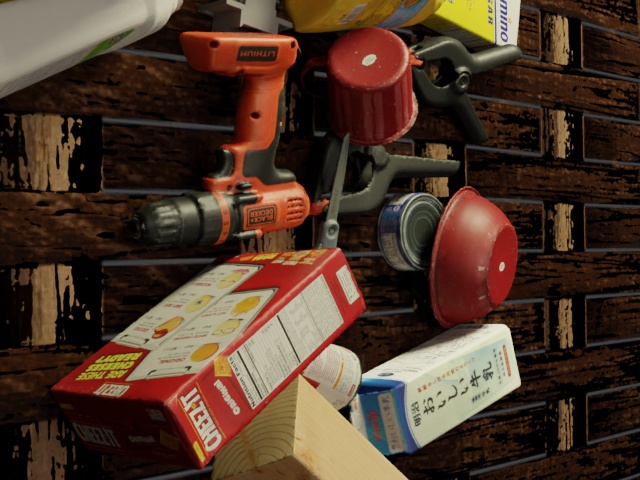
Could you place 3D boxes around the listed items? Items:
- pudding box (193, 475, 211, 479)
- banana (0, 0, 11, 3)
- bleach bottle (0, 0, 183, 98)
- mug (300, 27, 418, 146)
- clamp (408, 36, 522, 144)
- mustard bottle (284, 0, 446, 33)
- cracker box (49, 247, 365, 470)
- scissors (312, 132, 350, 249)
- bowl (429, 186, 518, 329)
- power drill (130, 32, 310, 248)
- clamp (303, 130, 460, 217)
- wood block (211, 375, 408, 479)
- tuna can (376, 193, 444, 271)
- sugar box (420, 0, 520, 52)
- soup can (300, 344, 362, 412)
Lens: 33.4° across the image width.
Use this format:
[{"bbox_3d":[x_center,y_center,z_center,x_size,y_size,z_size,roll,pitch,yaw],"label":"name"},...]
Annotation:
[{"bbox_3d":[-0.101,0.281,0.951,0.090,0.039,0.113,51,56,-31],"label":"pudding box"},{"bbox_3d":[-0.225,-0.209,0.811,0.037,0.070,0.197,52,36,4],"label":"banana"},{"bbox_3d":[-0.206,-0.160,0.829,0.250,0.103,0.068,-34,102,-46],"label":"bleach bottle"},{"bbox_3d":[0.037,-0.154,1.042,0.081,0.117,0.093,80,26,-58],"label":"mug"},{"bbox_3d":[0.158,-0.189,1.197,0.171,0.039,0.120,24,89,-43],"label":"clamp"},{"bbox_3d":[0.061,-0.242,1.046,0.191,0.096,0.058,-11,71,-45],"label":"mustard bottle"},{"bbox_3d":[-0.088,0.091,0.880,0.213,0.164,0.072,-41,115,-37],"label":"cracker box"},{"bbox_3d":[-0.007,0.001,1.033,0.096,0.016,0.202,-16,115,-35],"label":"scissors"},{"bbox_3d":[0.178,0.023,1.184,0.161,0.055,0.162,-25,120,-56],"label":"bowl"},{"bbox_3d":[-0.086,-0.088,0.942,0.184,0.057,0.188,-11,111,-41],"label":"power drill"},{"bbox_3d":[0.048,-0.099,1.104,0.209,0.036,0.164,-36,105,-34],"label":"clamp"},{"bbox_3d":[0.000,0.228,0.995,0.206,0.090,0.090,48,31,-34],"label":"wood block"},{"bbox_3d":[0.102,-0.009,1.158,0.085,0.034,0.086,1,88,-44],"label":"tuna can"},{"bbox_3d":[0.162,-0.276,1.213,0.175,0.048,0.093,11,82,-42],"label":"sugar box"},{"bbox_3d":[-0.016,0.119,1.017,0.102,0.069,0.068,31,68,-40],"label":"soup can"}]
